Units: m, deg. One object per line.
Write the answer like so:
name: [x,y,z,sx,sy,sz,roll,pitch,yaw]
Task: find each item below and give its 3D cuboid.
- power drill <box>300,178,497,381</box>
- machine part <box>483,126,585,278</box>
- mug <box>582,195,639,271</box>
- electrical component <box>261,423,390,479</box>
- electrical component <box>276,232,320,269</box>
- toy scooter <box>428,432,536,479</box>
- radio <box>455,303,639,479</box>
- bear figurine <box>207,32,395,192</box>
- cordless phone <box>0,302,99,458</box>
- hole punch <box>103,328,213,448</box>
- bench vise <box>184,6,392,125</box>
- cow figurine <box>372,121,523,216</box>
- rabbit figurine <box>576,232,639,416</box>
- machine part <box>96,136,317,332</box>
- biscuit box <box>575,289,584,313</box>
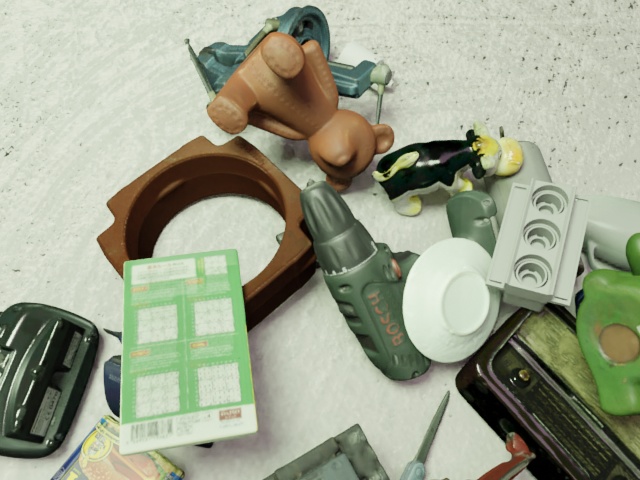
power drill: [0.099,0.016,0.570,0.207,0.086,0.231,-26,103,-31]
machine part: [0.252,-0.030,0.649,0.079,0.079,0.243,-6,64,-7]
mug: [0.353,-0.002,0.647,0.107,0.080,0.109,24,72,19]
electrical component: [-0.003,0.219,0.477,0.115,0.134,0.058,-28,69,-14]
electrical component: [-0.001,-0.002,0.647,0.094,0.021,0.063,-24,68,-14]
toy scooter: [0.178,0.253,0.470,0.184,0.075,0.135,36,65,18]
radio: [0.260,0.181,0.547,0.131,0.073,0.230,-34,69,-20]
bear figurine: [-0.009,-0.127,0.593,0.195,0.120,0.132,45,23,-20]
cordless phone: [-0.332,0.130,0.539,0.184,0.088,0.146,6,64,11]
hole punch: [-0.145,0.144,0.519,0.142,0.115,0.092,19,72,6]
bench vise: [-0.031,-0.218,0.687,0.241,0.128,0.224,20,46,24]
cow figurine: [0.149,-0.092,0.630,0.167,0.098,0.068,-19,66,20]
rabbit figurine: [0.329,0.082,0.526,0.170,0.121,0.159,0,49,-33]
machine part: [-0.117,-0.001,0.591,0.201,0.087,0.202,-40,66,-15]
biscuit box: [0.399,0.095,0.608,0.203,0.059,0.063,10,64,1]
